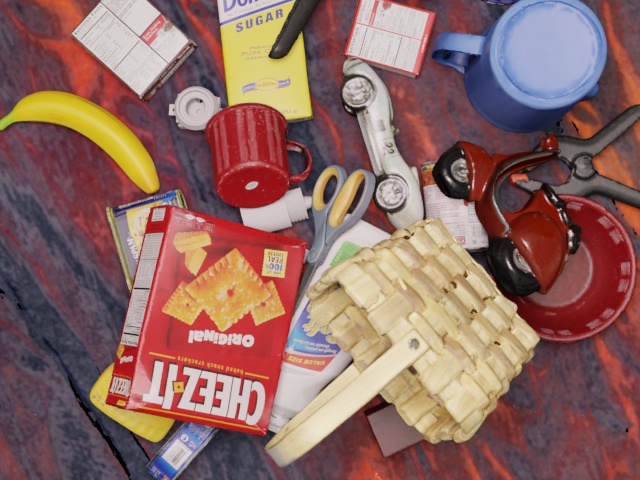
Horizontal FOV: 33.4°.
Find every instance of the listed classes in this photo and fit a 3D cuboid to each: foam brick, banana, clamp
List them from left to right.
[{"bbox_3d":[-0.262,-0.120,1.203,0.198,0.070,0.037,24,16,3],"label":"banana"},{"bbox_3d":[-0.001,-0.296,1.171,0.209,0.164,0.036,-19,4,-21],"label":"clamp"},{"bbox_3d":[0.094,0.200,1.180,0.078,0.053,0.051,-23,-3,0],"label":"foam brick"},{"bbox_3d":[0.300,-0.072,1.191,0.171,0.120,0.039,-18,-8,5],"label":"clamp"}]

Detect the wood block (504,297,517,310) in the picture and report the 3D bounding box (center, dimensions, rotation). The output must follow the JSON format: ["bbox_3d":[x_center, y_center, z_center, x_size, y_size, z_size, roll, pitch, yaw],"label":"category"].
[{"bbox_3d":[0.128,0.078,1.105,0.091,0.090,0.206,32,-1,2],"label":"wood block"}]

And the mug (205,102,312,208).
[{"bbox_3d":[-0.065,-0.087,1.159,0.117,0.081,0.093,5,-36,-20],"label":"mug"}]

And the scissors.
[{"bbox_3d":[-0.008,0.001,1.164,0.016,0.202,0.096,22,19,-37],"label":"scissors"}]

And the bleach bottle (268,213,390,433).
[{"bbox_3d":[0.011,0.101,1.179,0.102,0.251,0.068,28,1,4],"label":"bleach bottle"}]

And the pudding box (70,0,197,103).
[{"bbox_3d":[-0.210,-0.225,1.202,0.113,0.090,0.039,43,3,3],"label":"pudding box"}]

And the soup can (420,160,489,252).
[{"bbox_3d":[0.149,-0.036,1.177,0.068,0.102,0.068,-5,-1,0],"label":"soup can"}]

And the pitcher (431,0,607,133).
[{"bbox_3d":[0.209,-0.183,1.093,0.149,0.145,0.242,-29,0,6],"label":"pitcher"}]

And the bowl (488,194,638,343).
[{"bbox_3d":[0.263,0.031,1.180,0.162,0.162,0.055,0,-2,1],"label":"bowl"}]

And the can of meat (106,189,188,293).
[{"bbox_3d":[-0.182,0.001,1.186,0.084,0.102,0.057,-17,-1,-2],"label":"can of meat"}]

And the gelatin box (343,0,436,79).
[{"bbox_3d":[0.078,-0.230,1.202,0.089,0.073,0.030,16,0,1],"label":"gelatin box"}]

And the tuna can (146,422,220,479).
[{"bbox_3d":[-0.150,0.228,1.165,0.034,0.086,0.086,41,3,3],"label":"tuna can"}]

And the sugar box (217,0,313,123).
[{"bbox_3d":[-0.063,-0.217,1.196,0.093,0.176,0.048,-7,0,0],"label":"sugar box"}]

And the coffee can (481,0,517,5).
[{"bbox_3d":[0.206,-0.320,1.147,0.103,0.103,0.140,0,-2,0],"label":"coffee can"}]

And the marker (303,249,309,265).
[{"bbox_3d":[-0.052,0.058,1.202,0.020,0.121,0.020,36,-1,0],"label":"marker"}]

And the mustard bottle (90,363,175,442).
[{"bbox_3d":[-0.164,0.121,1.181,0.096,0.191,0.058,35,-1,-6],"label":"mustard bottle"}]

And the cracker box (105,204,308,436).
[{"bbox_3d":[-0.116,0.085,1.118,0.164,0.213,0.072,16,-10,-27],"label":"cracker box"}]
